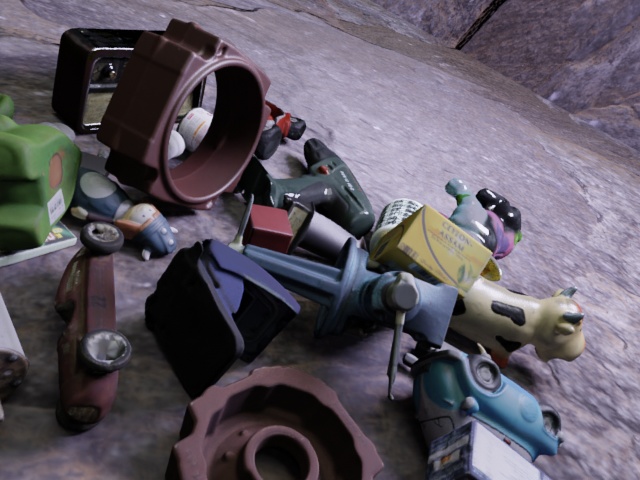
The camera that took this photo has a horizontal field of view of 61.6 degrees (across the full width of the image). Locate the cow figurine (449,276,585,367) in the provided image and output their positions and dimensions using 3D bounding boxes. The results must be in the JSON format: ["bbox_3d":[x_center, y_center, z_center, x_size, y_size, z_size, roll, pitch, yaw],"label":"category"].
[{"bbox_3d":[0.248,0.098,0.697,0.195,0.127,0.085,25,36,3],"label":"cow figurine"}]

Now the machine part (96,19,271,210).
[{"bbox_3d":[-0.155,-0.144,0.663,0.087,0.201,0.201,28,4,22],"label":"machine part"}]

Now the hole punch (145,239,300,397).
[{"bbox_3d":[-0.095,0.068,0.513,0.092,0.142,0.116,-18,67,-45],"label":"hole punch"}]

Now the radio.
[{"bbox_3d":[-0.279,-0.245,0.819,0.073,0.131,0.229,37,34,21],"label":"radio"}]

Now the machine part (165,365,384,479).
[{"bbox_3d":[-0.037,0.191,0.443,0.179,0.056,0.179,17,35,-13],"label":"machine part"}]

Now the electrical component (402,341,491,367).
[{"bbox_3d":[0.157,0.145,0.644,0.102,0.045,0.078,33,32,11],"label":"electrical component"}]

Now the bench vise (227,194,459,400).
[{"bbox_3d":[0.012,0.050,0.571,0.241,0.128,0.223,20,2,-2],"label":"bench vise"}]

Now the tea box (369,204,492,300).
[{"bbox_3d":[0.120,0.030,0.657,0.098,0.169,0.068,37,74,-2],"label":"tea box"}]

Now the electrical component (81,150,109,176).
[{"bbox_3d":[-0.306,-0.094,0.691,0.063,0.021,0.094,16,35,-14],"label":"electrical component"}]

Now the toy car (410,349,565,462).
[{"bbox_3d":[0.159,0.190,0.547,0.161,0.109,0.103,36,59,-5],"label":"toy car"}]

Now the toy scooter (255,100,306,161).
[{"bbox_3d":[-0.113,-0.203,0.924,0.135,0.075,0.184,31,30,8],"label":"toy scooter"}]

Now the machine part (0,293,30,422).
[{"bbox_3d":[-0.303,0.053,0.438,0.079,0.079,0.243,-9,46,-41],"label":"machine part"}]

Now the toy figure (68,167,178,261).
[{"bbox_3d":[-0.235,-0.032,0.624,0.154,0.057,0.064,29,74,4],"label":"toy figure"}]

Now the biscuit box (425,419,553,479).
[{"bbox_3d":[0.186,0.245,0.468,0.202,0.063,0.059,39,36,-7],"label":"biscuit box"}]

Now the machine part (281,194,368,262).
[{"bbox_3d":[-0.001,-0.002,0.728,0.139,0.084,0.039,23,6,-19],"label":"machine part"}]

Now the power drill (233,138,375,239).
[{"bbox_3d":[-0.032,-0.089,0.826,0.207,0.086,0.232,3,41,-43],"label":"power drill"}]

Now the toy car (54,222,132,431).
[{"bbox_3d":[-0.205,0.066,0.472,0.053,0.089,0.202,9,38,-30],"label":"toy car"}]

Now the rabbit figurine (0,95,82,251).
[{"bbox_3d":[-0.346,-0.086,0.543,0.170,0.121,0.159,7,40,-4],"label":"rabbit figurine"}]

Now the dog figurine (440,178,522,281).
[{"bbox_3d":[0.248,0.017,0.835,0.191,0.108,0.219,19,38,-15],"label":"dog figurine"}]
